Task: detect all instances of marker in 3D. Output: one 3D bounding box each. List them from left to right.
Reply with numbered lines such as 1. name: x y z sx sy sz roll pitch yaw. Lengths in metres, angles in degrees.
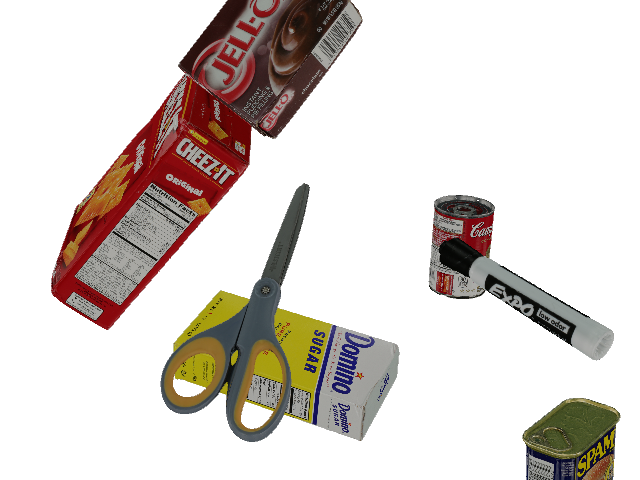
1. marker: 0.114 0.030 0.613 0.020 0.020 0.121 0 26 -46

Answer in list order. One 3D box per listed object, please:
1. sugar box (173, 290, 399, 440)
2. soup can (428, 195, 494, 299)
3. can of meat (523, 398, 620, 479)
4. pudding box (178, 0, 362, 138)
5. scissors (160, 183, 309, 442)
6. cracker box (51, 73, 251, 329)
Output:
1. sugar box: -0.029 0.104 0.921 0.176 0.048 0.093 13 34 18
2. soup can: 0.159 0.007 1.211 0.068 0.102 0.068 2 21 -1
3. can of meat: 0.228 0.205 0.973 0.058 0.084 0.101 14 26 39
4. pudding box: -0.037 -0.144 0.783 0.090 0.113 0.039 38 0 28
5. scissors: -0.057 0.044 0.737 0.096 0.201 0.016 -2 -34 5
6. cracker box: -0.152 -0.048 0.969 0.072 0.214 0.164 34 24 -20
